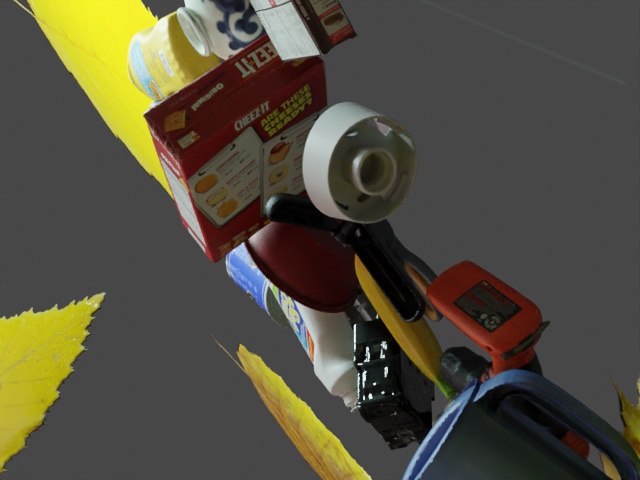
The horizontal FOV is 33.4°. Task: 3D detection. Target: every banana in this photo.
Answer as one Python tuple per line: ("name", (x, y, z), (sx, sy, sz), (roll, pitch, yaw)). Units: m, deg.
("banana", (0.084, 0.074, 1.087), (0.197, 0.037, 0.070), (55, 169, -23))

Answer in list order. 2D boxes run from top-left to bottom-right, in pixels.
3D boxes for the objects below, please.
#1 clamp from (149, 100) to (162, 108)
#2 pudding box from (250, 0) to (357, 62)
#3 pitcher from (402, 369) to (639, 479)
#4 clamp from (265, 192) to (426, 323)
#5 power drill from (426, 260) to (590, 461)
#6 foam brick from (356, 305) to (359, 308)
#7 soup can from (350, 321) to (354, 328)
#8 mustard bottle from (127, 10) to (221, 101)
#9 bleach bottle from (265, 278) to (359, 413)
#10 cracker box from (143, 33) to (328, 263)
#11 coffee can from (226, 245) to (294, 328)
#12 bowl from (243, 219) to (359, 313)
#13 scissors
("clamp", (-0.111, -0.148, 1.259), (0.172, 0.120, 0.039), (12, 104, 49))
("pudding box", (-0.022, -0.197, 0.889), (0.090, 0.039, 0.114), (59, 169, -16))
("pitcher", (0.190, 0.221, 0.850), (0.243, 0.145, 0.149), (33, 163, 6))
("clamp", (0.020, -0.018, 0.977), (0.164, 0.036, 0.210), (36, -162, -16))
("power drill", (0.154, 0.107, 0.950), (0.185, 0.057, 0.187), (36, 160, 46))
("foam brick", (0.019, 0.070, 1.353), (0.053, 0.051, 0.078), (54, 167, 10))
("soup can", (0.069, 0.153, 1.338), (0.069, 0.068, 0.102), (36, 157, 56))
("mustard bottle", (-0.191, -0.216, 1.310), (0.192, 0.058, 0.096), (-4, 115, 60))
("bleach bottle", (-0.006, 0.082, 1.255), (0.251, 0.068, 0.103), (62, 160, 18))
("cracker box", (-0.072, -0.090, 1.048), (0.072, 0.164, 0.214), (48, 165, 23))
("coffee can", (-0.055, 0.045, 1.445), (0.140, 0.102, 0.103), (37, 157, 56))
("bowl", (-0.008, 0.001, 1.172), (0.162, 0.055, 0.162), (30, -149, -21))
("scissors", (0.073, 0.010, 1.094), (0.202, 0.016, 0.096), (49, 165, 29))
